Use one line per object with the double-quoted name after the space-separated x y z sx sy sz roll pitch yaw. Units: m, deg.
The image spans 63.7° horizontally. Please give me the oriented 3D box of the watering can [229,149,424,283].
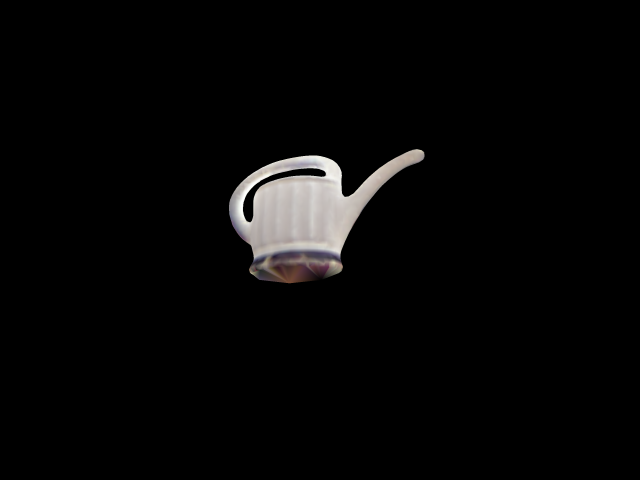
0.003 -0.043 0.850 0.347 0.228 0.102 -6 -21 18 "watering can"
